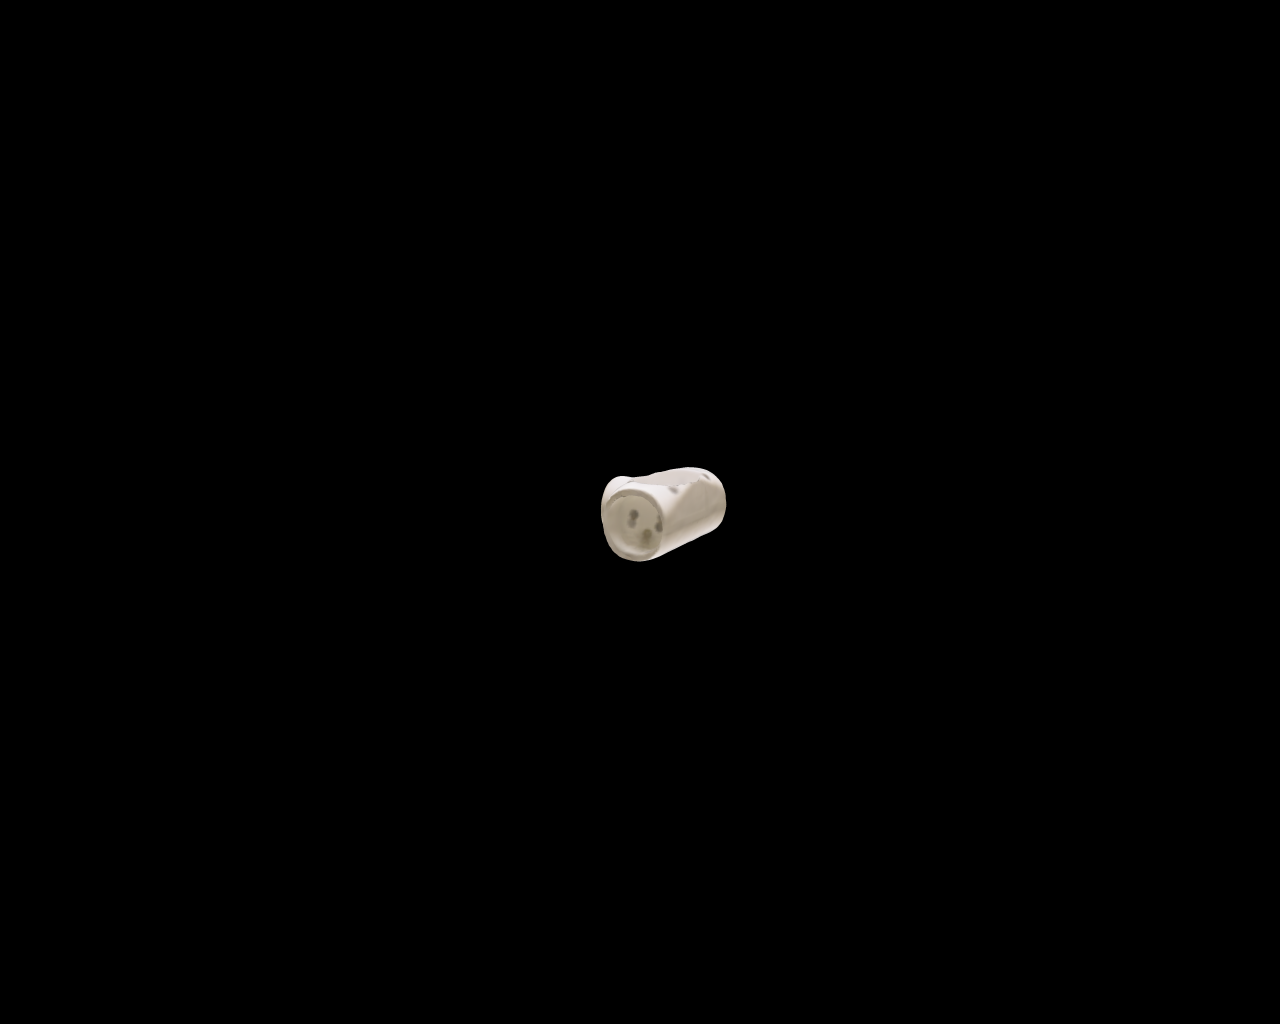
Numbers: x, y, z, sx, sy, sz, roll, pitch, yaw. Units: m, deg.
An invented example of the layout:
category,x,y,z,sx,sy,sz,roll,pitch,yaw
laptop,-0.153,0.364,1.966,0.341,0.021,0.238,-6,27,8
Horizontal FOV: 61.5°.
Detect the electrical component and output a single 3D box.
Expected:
category,x,y,z,sx,sy,sz,roll,pitch,yaw
electrical component,0.001,-0.003,0.650,0.079,0.044,0.077,8,16,31
